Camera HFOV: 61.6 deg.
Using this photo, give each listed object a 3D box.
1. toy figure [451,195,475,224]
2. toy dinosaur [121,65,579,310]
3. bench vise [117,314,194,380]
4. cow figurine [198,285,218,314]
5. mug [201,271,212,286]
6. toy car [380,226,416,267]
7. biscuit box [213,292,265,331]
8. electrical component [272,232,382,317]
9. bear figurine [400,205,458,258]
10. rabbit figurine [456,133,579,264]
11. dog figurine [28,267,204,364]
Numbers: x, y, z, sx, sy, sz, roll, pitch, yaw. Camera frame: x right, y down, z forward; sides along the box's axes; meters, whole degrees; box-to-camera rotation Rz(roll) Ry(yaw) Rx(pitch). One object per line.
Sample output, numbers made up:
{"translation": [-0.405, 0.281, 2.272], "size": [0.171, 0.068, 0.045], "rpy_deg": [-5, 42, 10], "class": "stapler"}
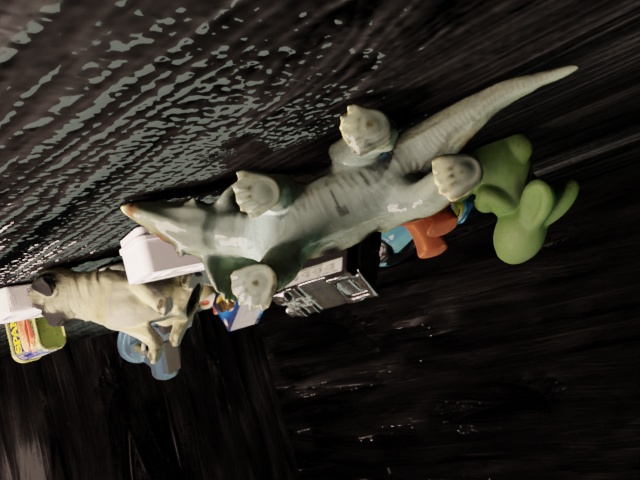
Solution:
{"translation": [0.214, -0.062, 0.950], "size": [0.089, 0.082, 0.180], "rpy_deg": [16, -159, 32], "class": "toy figure"}
{"translation": [0.021, -0.043, 0.508], "size": [0.405, 0.131, 0.192], "rpy_deg": [-21, -174, 2], "class": "toy dinosaur"}
{"translation": [-0.339, 0.144, 1.011], "size": [0.241, 0.223, 0.129], "rpy_deg": [20, -137, 36], "class": "bench vise"}
{"translation": [-0.189, 0.073, 1.025], "size": [0.086, 0.127, 0.195], "rpy_deg": [-19, -172, 26], "class": "cow figurine"}
{"translation": [-0.159, 0.035, 0.861], "size": [0.110, 0.081, 0.107], "rpy_deg": [-18, 166, 30], "class": "mug"}
{"translation": [0.121, -0.033, 0.845], "size": [0.109, 0.103, 0.161], "rpy_deg": [-11, 148, -54], "class": "toy car"}
{"translation": [-0.104, 0.051, 0.811], "size": [0.059, 0.063, 0.202], "rpy_deg": [-11, 141, -38], "class": "biscuit box"}
{"translation": [0.010, 0.012, 0.607], "size": [0.115, 0.134, 0.058], "rpy_deg": [-16, 135, 25], "class": "electrical component"}
{"translation": [0.061, -0.024, 0.708], "size": [0.196, 0.132, 0.120], "rpy_deg": [-21, 157, -8], "class": "bear figurine"}
{"translation": [0.280, -0.055, 0.760], "size": [0.121, 0.170, 0.159], "rpy_deg": [-13, 174, -34], "class": "rabbit figurine"}
{"translation": [-0.277, 0.070, 0.754], "size": [0.191, 0.121, 0.172], "rpy_deg": [19, -170, 7], "class": "dog figurine"}
